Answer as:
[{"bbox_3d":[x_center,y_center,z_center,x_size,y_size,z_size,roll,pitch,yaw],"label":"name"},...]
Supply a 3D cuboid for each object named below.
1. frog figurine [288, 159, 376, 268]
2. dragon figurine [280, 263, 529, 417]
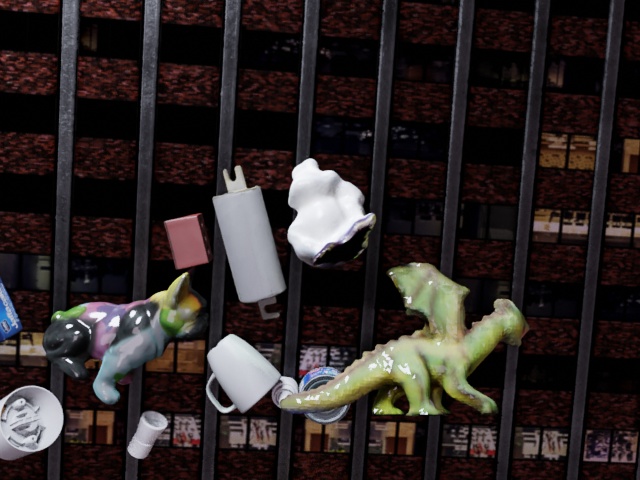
[{"bbox_3d":[0.002,-0.040,0.804,0.136,0.121,0.162,-44,59,9],"label":"frog figurine"},{"bbox_3d":[0.147,0.158,0.821,0.410,0.120,0.246,4,74,-7],"label":"dragon figurine"}]
